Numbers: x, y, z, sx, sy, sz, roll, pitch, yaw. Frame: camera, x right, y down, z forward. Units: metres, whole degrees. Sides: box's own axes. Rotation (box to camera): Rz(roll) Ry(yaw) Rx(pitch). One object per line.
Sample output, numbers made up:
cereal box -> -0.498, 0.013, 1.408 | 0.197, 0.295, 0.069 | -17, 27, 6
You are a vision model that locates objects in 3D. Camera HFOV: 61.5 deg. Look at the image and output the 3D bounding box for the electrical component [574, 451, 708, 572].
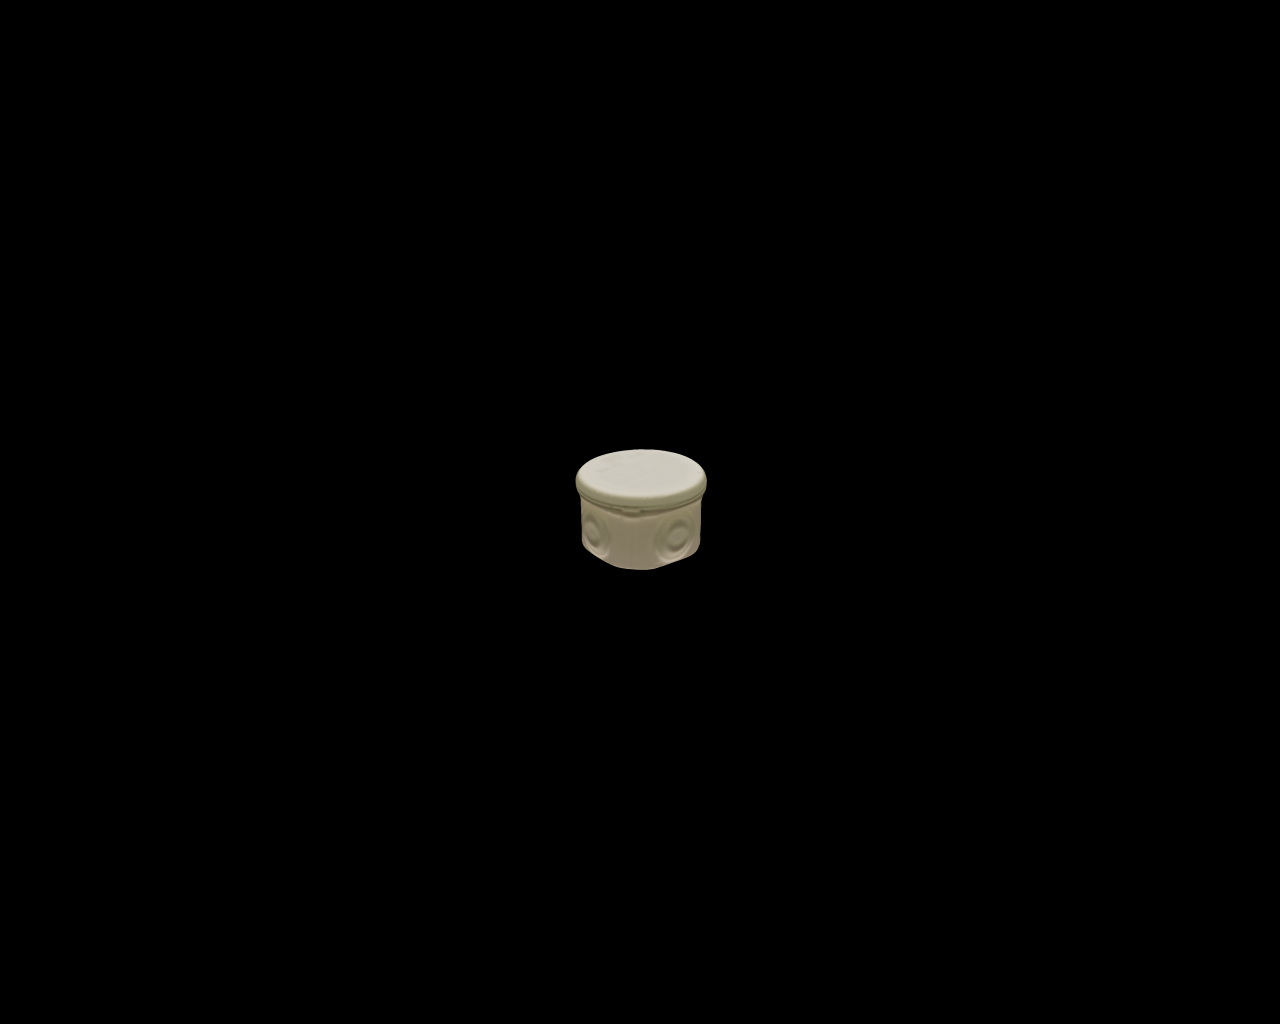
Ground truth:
electrical component -> 0.001, -0.003, 0.650 | 0.080, 0.050, 0.080 | 0, 24, 0
